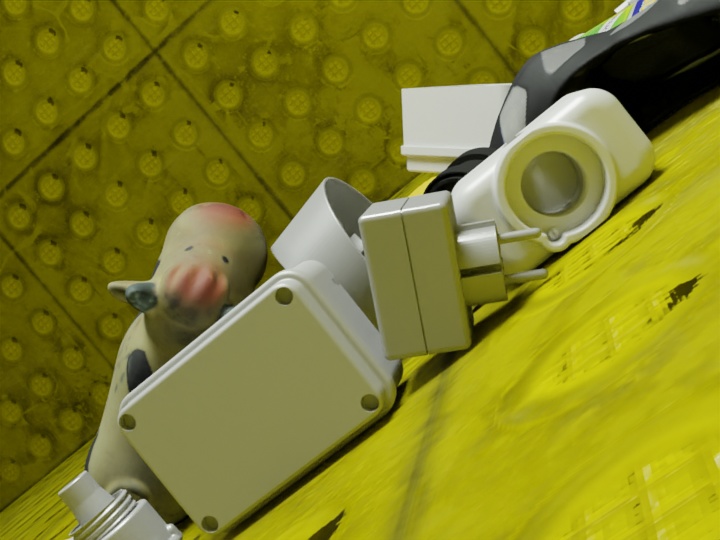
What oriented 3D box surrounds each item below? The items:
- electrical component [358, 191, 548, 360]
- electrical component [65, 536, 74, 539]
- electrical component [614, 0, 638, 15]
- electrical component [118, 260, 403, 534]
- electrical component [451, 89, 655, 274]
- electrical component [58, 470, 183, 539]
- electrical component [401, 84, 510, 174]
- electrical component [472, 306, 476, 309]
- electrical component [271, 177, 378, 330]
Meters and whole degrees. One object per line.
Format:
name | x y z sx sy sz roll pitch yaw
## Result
electrical component | 0.045 -0.001 0.483 0.077 0.065 0.047 -9 9 9
electrical component | -0.149 0.160 0.569 0.040 0.040 0.078 -38 4 20
electrical component | 0.261 -0.210 0.800 0.121 0.063 0.078 -39 4 3
electrical component | -0.045 0.058 0.495 0.113 0.078 0.057 -39 1 13
electrical component | 0.093 -0.043 0.527 0.095 0.053 0.059 -39 4 7
electrical component | -0.122 0.127 0.528 0.048 0.062 0.048 -39 4 3
electrical component | 0.089 -0.096 0.725 0.078 0.057 0.113 -11 13 -37
electrical component | 0.046 0.001 0.570 0.044 0.044 0.065 -39 -1 11
electrical component | 0.000 0.000 0.601 0.064 0.099 0.099 -46 4 3
